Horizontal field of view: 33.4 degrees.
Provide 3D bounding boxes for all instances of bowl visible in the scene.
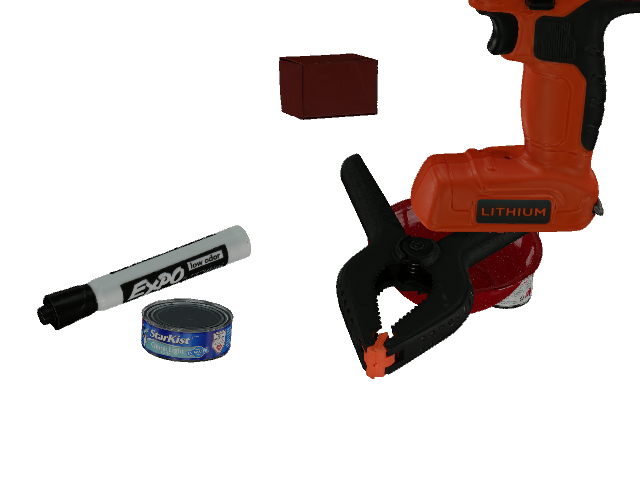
[{"bbox_3d":[0.123,0.021,1.001,0.162,0.055,0.162,1,35,-1],"label":"bowl"}]

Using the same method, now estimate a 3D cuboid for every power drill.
[{"bbox_3d":[0.095,-0.094,0.568,0.184,0.188,0.057,1,35,-4],"label":"power drill"}]

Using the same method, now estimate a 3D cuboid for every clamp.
[{"bbox_3d":[0.060,0.011,0.761,0.165,0.036,0.209,16,45,20],"label":"clamp"}]

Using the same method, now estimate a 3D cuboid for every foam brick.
[{"bbox_3d":[0.007,-0.141,0.974,0.078,0.051,0.053,-7,18,-23],"label":"foam brick"}]

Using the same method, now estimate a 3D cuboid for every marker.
[{"bbox_3d":[-0.092,0.019,0.565,0.120,0.020,0.020,-21,11,-29],"label":"marker"}]

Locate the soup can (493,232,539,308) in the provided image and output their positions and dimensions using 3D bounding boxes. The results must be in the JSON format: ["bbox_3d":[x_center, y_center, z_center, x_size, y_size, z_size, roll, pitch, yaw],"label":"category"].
[{"bbox_3d":[0.207,0.016,1.188,0.068,0.102,0.068,-1,32,0],"label":"soup can"}]

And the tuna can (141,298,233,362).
[{"bbox_3d":[-0.126,0.084,1.005,0.086,0.034,0.086,5,15,-2],"label":"tuna can"}]
